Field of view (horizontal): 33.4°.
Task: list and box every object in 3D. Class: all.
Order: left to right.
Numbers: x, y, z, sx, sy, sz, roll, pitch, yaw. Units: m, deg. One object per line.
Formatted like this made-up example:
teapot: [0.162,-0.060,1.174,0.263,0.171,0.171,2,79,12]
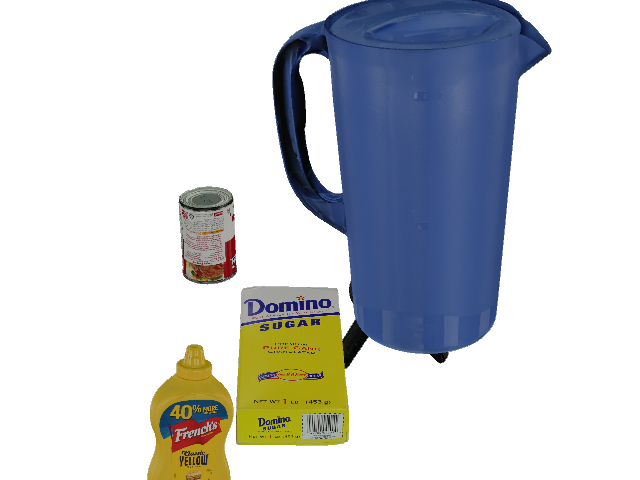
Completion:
mustard bottle: [-0.150,0.213,1.240,0.096,0.192,0.058,0,15,-16]
soup can: [-0.138,-0.007,1.307,0.068,0.102,0.068,0,26,0]
sugar box: [-0.026,0.104,0.934,0.093,0.048,0.176,1,34,-4]
clamp: [0.083,0.076,1.192,0.120,0.171,0.039,7,-42,1]
pitcher: [0.063,-0.046,0.760,0.144,0.243,0.149,-19,31,-28]
